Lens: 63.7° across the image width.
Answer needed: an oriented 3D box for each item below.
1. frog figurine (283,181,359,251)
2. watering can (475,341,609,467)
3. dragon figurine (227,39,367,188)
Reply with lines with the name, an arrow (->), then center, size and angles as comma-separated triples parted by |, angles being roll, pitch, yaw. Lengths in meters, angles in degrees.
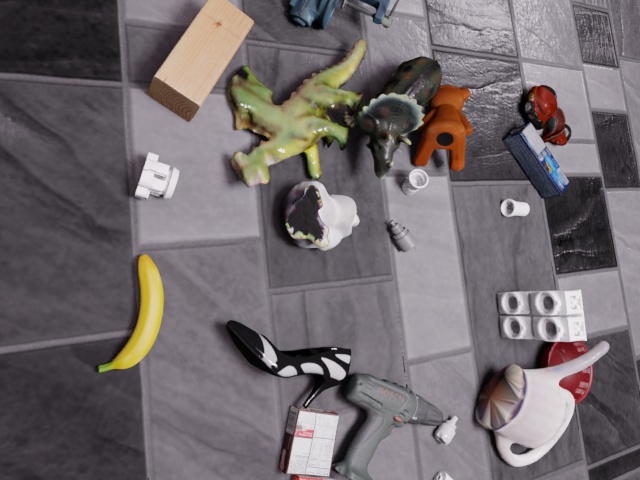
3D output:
frog figurine -> 0.003, -0.051, 1.009 | 0.138, 0.121, 0.161 | 62, 26, 3
watering can -> 0.485, 0.340, 1.141 | 0.223, 0.105, 0.347 | 29, 93, -20
dragon figurine -> -0.057, -0.270, 1.007 | 0.242, 0.120, 0.417 | 21, 68, -15
